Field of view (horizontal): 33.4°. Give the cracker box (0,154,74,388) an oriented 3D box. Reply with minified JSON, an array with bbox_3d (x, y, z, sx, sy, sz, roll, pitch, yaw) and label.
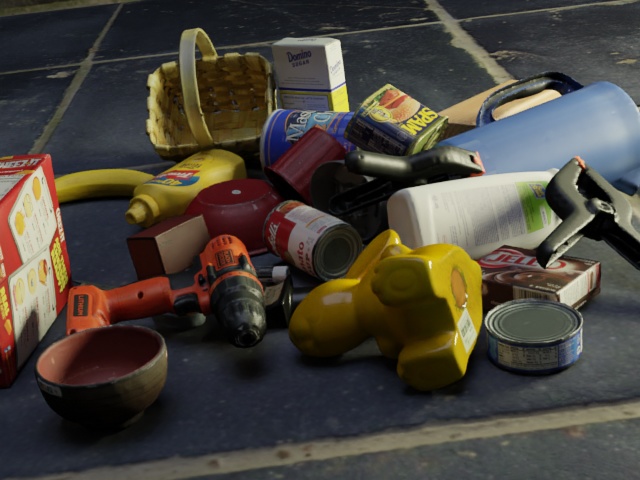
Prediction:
[{"bbox_3d":[-0.319,0.025,1.068,0.072,0.164,0.213,-2,23,5],"label":"cracker box"}]

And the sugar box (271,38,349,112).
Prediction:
[{"bbox_3d":[-0.008,-0.193,1.491,0.093,0.176,0.048,9,27,33],"label":"sugar box"}]

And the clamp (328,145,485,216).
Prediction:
[{"bbox_3d":[0.089,-0.065,1.148,0.171,0.039,0.120,-4,-19,-20],"label":"clamp"}]

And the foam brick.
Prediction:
[{"bbox_3d":[-0.168,0.008,1.202,0.051,0.053,0.078,-2,18,44],"label":"foam brick"}]

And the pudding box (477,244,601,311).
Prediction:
[{"bbox_3d":[0.204,0.042,1.046,0.114,0.039,0.089,14,28,38],"label":"pudding box"}]

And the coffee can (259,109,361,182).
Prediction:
[{"bbox_3d":[0.005,-0.120,1.409,0.140,0.103,0.102,5,25,25],"label":"coffee can"}]

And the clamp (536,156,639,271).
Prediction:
[{"bbox_3d":[0.266,-0.019,1.058,0.164,0.036,0.210,12,35,-18],"label":"clamp"}]

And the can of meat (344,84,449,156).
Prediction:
[{"bbox_3d":[0.087,-0.128,1.229,0.084,0.057,0.101,33,39,13],"label":"can of meat"}]

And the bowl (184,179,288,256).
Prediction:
[{"bbox_3d":[-0.100,-0.033,1.292,0.162,0.055,0.162,-5,23,2],"label":"bowl"}]

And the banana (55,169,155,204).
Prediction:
[{"bbox_3d":[-0.303,-0.069,1.465,0.198,0.037,0.069,-8,42,0],"label":"banana"}]

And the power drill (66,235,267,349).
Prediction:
[{"bbox_3d":[-0.146,0.069,1.024,0.187,0.057,0.184,-16,25,-4],"label":"power drill"}]

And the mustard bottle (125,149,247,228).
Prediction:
[{"bbox_3d":[-0.184,-0.062,1.379,0.096,0.058,0.191,6,26,31],"label":"mustard bottle"}]

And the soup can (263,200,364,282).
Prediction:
[{"bbox_3d":[-0.008,0.001,1.166,0.068,0.068,0.102,-20,27,-29],"label":"soup can"}]

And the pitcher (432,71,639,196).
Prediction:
[{"bbox_3d":[0.246,-0.103,1.261,0.242,0.145,0.149,-18,22,-19],"label":"pitcher"}]

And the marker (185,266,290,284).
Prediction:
[{"bbox_3d":[-0.093,0.038,1.162,0.121,0.020,0.020,-1,23,13],"label":"marker"}]

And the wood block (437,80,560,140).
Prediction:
[{"bbox_3d":[0.235,-0.143,1.419,0.091,0.090,0.205,13,29,41],"label":"wood block"}]

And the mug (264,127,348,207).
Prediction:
[{"bbox_3d":[-0.006,-0.078,1.311,0.081,0.117,0.093,-45,63,-10],"label":"mug"}]

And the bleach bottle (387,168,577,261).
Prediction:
[{"bbox_3d":[0.200,-0.020,1.146,0.250,0.102,0.068,-8,-6,-21],"label":"bleach bottle"}]

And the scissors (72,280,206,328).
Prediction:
[{"bbox_3d":[-0.177,0.054,1.153,0.096,0.016,0.202,-22,27,-36],"label":"scissors"}]

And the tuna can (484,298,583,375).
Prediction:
[{"bbox_3d":[0.190,0.086,0.951,0.086,0.034,0.086,-6,22,2],"label":"tuna can"}]
